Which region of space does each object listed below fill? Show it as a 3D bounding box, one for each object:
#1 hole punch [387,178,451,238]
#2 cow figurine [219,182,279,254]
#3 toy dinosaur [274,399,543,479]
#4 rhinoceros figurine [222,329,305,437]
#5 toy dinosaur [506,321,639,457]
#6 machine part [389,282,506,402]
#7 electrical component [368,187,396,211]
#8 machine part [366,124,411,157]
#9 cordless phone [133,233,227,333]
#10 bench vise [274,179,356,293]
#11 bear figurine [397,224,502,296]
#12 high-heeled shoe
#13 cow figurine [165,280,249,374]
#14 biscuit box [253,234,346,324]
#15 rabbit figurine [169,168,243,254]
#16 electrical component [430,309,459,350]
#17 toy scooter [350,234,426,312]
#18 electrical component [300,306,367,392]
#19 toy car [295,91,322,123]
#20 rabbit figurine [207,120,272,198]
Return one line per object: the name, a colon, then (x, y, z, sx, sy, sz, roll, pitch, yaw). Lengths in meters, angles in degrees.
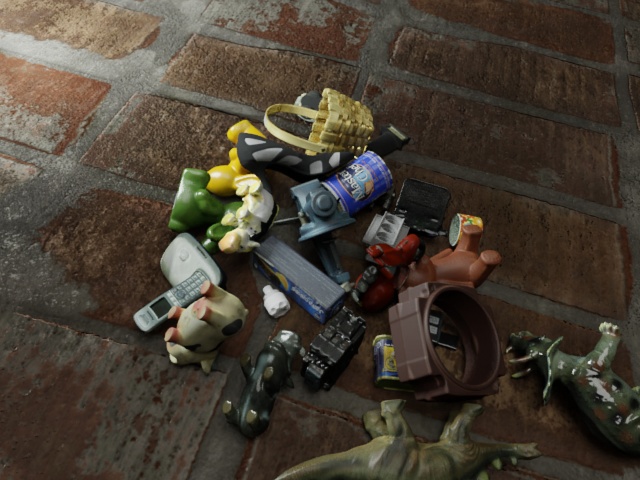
hole punch: (0.226, -0.067, 1.214, 0.142, 0.092, 0.115, 19, 85, 6)
cow figurine: (-0.141, -0.028, 1.079, 0.068, 0.098, 0.167, -9, 49, 40)
toy dinosaur: (0.126, 0.360, 0.855, 0.472, 0.105, 0.198, -1, 56, -3)
rhinoceros figurine: (-0.086, 0.240, 0.914, 0.073, 0.112, 0.190, 7, 61, 33)
toy dinosaur: (0.522, 0.296, 0.956, 0.192, 0.131, 0.405, -37, 69, -17)
machine part: (0.229, 0.180, 0.955, 0.201, 0.087, 0.201, 9, 63, -31)
electrical component: (0.145, -0.104, 1.246, 0.063, 0.021, 0.094, 5, 48, 24)
machine part: (0.164, -0.248, 1.364, 0.084, 0.039, 0.139, 43, 57, 13)
cordless phone: (-0.283, 0.086, 1.019, 0.184, 0.088, 0.147, -34, 64, -24)
bench vise: (0.007, -0.007, 1.094, 0.129, 0.224, 0.240, -20, 89, -21)
bear figurine: (0.242, 0.051, 1.093, 0.196, 0.131, 0.120, -1, 43, -16)
high-heeled shoe: (-0.053, -0.191, 1.152, 0.249, 0.086, 0.145, -24, 93, -23)
cow figurine: (-0.196, 0.157, 0.919, 0.127, 0.195, 0.085, 30, 39, -30)
biscuit box: (-0.044, 0.077, 1.071, 0.203, 0.059, 0.063, 37, 56, 20)
rabbit figurine: (-0.218, -0.055, 1.117, 0.170, 0.121, 0.159, 14, 55, -16)
electrical component: (0.214, 0.177, 1.040, 0.119, 0.047, 0.075, 19, 54, 9)
toy scooter: (0.116, 0.060, 1.018, 0.075, 0.184, 0.135, 45, 18, 32)
electrical component: (0.022, 0.201, 0.951, 0.058, 0.114, 0.134, 31, 55, 20)
toy car: (0.031, -0.330, 1.397, 0.202, 0.056, 0.073, 17, 58, 7)
rabbit figurine: (-0.176, -0.154, 1.216, 0.173, 0.121, 0.162, -38, 75, -15)
